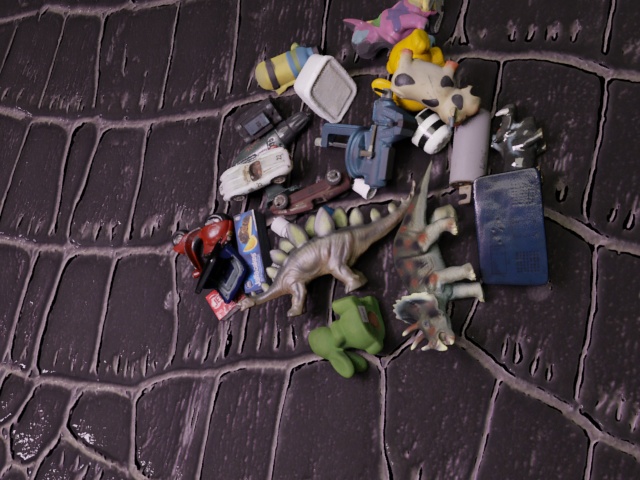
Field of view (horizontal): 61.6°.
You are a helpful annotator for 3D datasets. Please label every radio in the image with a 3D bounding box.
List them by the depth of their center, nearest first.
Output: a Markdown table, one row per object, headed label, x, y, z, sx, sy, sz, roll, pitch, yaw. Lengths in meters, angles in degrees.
| label | x | y | z | sx | sy | sz | roll | pitch | yaw |
| --- | --- | --- | --- | --- | --- | --- | --- | --- | --- |
| radio | 0.380 | -0.025 | 1.074 | 0.131 | 0.073 | 0.229 | -5 | 93 | 21 |

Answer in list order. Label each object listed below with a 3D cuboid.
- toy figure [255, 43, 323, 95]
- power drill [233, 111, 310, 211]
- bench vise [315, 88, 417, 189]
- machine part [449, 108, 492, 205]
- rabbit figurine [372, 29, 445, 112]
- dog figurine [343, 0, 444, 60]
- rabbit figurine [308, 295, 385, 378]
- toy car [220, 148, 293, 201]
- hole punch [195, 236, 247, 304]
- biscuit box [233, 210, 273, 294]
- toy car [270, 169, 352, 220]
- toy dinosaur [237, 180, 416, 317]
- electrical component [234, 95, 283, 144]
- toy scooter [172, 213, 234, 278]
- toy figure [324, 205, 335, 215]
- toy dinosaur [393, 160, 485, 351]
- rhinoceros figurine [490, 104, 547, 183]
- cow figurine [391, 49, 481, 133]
| label | x | y | z | sx | sy | sz | roll | pitch | yaw |
| --- | --- | --- | --- | --- | --- | --- | --- | --- | --- |
| toy figure | -0.080 | -0.446 | 1.378 | 0.180 | 0.089 | 0.082 | -18 | 64 | 19 |
| power drill | -0.097 | -0.189 | 1.328 | 0.232 | 0.086 | 0.207 | -27 | 73 | 15 |
| bench vise | 0.090 | -0.235 | 1.218 | 0.241 | 0.129 | 0.223 | 14 | 114 | 35 |
| machine part | 0.328 | -0.196 | 1.168 | 0.079 | 0.079 | 0.243 | 4 | 78 | 22 |
| rabbit figurine | 0.202 | -0.367 | 1.228 | 0.162 | 0.121 | 0.173 | -16 | 65 | 27 |
| dog figurine | 0.172 | -0.526 | 1.295 | 0.219 | 0.108 | 0.191 | 11 | 82 | 26 |
| rabbit figurine | 0.057 | 0.214 | 1.171 | 0.170 | 0.121 | 0.159 | -31 | 74 | 31 |
| toy car | -0.156 | -0.154 | 1.277 | 0.202 | 0.056 | 0.073 | -21 | 67 | 20 |
| hole punch | -0.233 | 0.076 | 1.275 | 0.092 | 0.116 | 0.142 | 21 | 110 | -16 |
| biscuit box | -0.158 | 0.032 | 1.306 | 0.059 | 0.062 | 0.202 | -18 | 71 | 17 |
| toy car | -0.019 | -0.099 | 1.263 | 0.202 | 0.089 | 0.053 | -24 | 68 | 7 |
| toy dinosaur | 0.027 | 0.028 | 1.181 | 0.471 | 0.105 | 0.198 | -26 | 86 | -5 |
| electrical component | -0.154 | -0.302 | 1.350 | 0.115 | 0.058 | 0.134 | -35 | 23 | 10 |
| toy scooter | -0.289 | 0.019 | 1.354 | 0.184 | 0.075 | 0.135 | -22 | 70 | 18 |
| toy figure | -0.001 | -0.003 | 1.258 | 0.064 | 0.057 | 0.154 | 23 | 87 | 20 |
| toy dinosaur | 0.220 | 0.043 | 1.136 | 0.192 | 0.131 | 0.405 | -20 | 65 | 15 |
| rhinoceros figurine | 0.420 | -0.197 | 1.141 | 0.112 | 0.073 | 0.190 | -6 | 76 | 30 |
| cow figurine | 0.244 | -0.309 | 1.128 | 0.195 | 0.085 | 0.127 | 20 | 93 | 6 |
